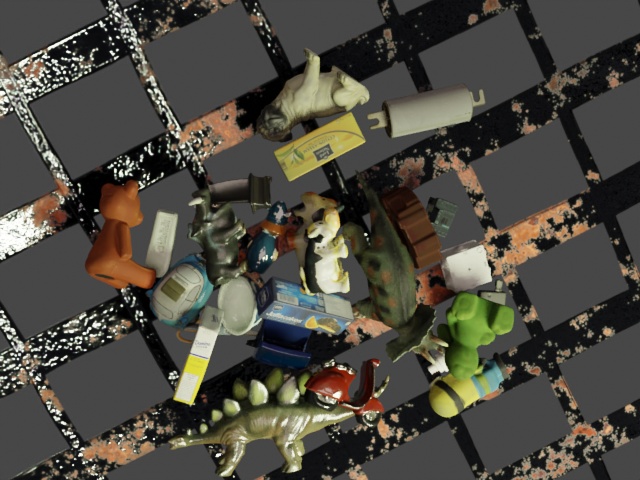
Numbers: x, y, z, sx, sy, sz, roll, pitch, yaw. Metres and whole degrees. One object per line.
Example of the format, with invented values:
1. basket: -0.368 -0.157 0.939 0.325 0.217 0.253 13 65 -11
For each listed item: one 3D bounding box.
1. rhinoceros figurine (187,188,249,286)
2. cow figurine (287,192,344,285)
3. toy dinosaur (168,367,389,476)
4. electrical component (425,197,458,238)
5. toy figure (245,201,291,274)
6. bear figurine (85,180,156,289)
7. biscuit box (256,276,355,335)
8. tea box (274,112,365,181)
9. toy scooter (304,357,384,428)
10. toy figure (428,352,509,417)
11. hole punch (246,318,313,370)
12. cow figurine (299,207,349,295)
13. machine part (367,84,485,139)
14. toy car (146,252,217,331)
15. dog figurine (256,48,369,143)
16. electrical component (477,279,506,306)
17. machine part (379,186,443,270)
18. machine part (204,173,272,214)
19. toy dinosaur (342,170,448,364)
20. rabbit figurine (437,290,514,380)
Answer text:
1. rhinoceros figurine: -0.200 -0.008 1.045 0.112 0.073 0.190 -12 92 0
2. cow figurine: -0.002 -0.003 1.096 0.127 0.085 0.194 -15 100 -3
3. toy dinosaur: -0.076 0.374 1.127 0.471 0.105 0.198 -3 93 -15
4. electrical component: 0.244 -0.047 1.091 0.048 0.119 0.074 20 93 -5
5. toy figure: -0.106 -0.008 1.103 0.064 0.058 0.154 24 90 -13
6. bear figurine: -0.390 -0.012 1.067 0.120 0.131 0.196 -6 64 30
7. biscuit box: -0.028 0.134 1.070 0.202 0.059 0.063 19 131 -33
8. tea box: -0.004 -0.184 1.069 0.170 0.098 0.068 -27 98 -2
9. toy scooter: 0.060 0.292 1.095 0.184 0.075 0.135 26 75 -18
10. toy figure: 0.316 0.309 1.152 0.180 0.089 0.082 -25 92 1
11. hole punch: -0.078 0.224 1.099 0.142 0.092 0.115 13 126 -10
12. cow figurine: 0.004 0.023 1.031 0.098 0.068 0.167 -8 103 2
13. machine part: 0.216 -0.260 1.086 0.243 0.079 0.079 -12 97 -4
14. toy car: -0.277 0.104 1.072 0.109 0.103 0.161 39 93 6
15. dog figurine: -0.016 -0.259 1.070 0.172 0.121 0.190 31 108 -4
16. electrical component: 0.370 0.131 1.169 0.063 0.021 0.094 4 97 -4
17. machine part: 0.175 -0.023 1.064 0.056 0.179 0.179 -28 98 -3
18. machine part: -0.167 -0.093 1.088 0.139 0.039 0.084 -2 72 2
19. toy dinosaur: 0.138 0.075 1.038 0.131 0.192 0.404 -27 118 -20
20. rabbit figurine: 0.293 0.196 1.103 0.121 0.159 0.170 20 85 -5
